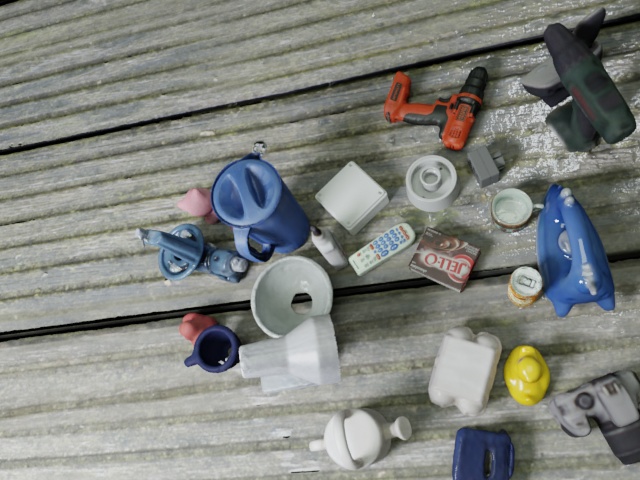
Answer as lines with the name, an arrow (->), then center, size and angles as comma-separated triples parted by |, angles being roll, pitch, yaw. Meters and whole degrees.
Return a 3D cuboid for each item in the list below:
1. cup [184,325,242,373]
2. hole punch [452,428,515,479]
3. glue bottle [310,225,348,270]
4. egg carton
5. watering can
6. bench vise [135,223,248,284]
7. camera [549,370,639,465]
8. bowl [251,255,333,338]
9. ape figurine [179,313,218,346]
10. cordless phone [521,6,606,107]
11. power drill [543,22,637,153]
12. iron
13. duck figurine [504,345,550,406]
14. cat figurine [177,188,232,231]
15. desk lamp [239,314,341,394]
cup -> -0.200, 0.225, 1.131 | 0.117, 0.095, 0.091 | -27, 69, 6
hole punch -> 0.274, 0.371, 0.962 | 0.101, 0.091, 0.109 | 4, 75, 16
glue bottle -> 0.010, 0.004, 1.099 | 0.037, 0.173, 0.078 | -32, 68, 4
egg carton -> 0.257, 0.231, 1.020 | 0.107, 0.069, 0.150 | 14, 78, 19
watering can -> 0.065, 0.334, 0.974 | 0.173, 0.194, 0.100 | -36, 68, 3
bench vise -> -0.252, 0.014, 1.141 | 0.207, 0.220, 0.121 | -7, 72, 13
camera -> 0.469, 0.294, 0.927 | 0.143, 0.101, 0.136 | -26, 69, 7
bowl -> -0.047, 0.120, 1.133 | 0.167, 0.075, 0.167 | -4, 73, 14
ape figurine -> -0.253, 0.182, 1.160 | 0.076, 0.092, 0.078 | -11, 71, 12
cordless phone -> 0.461, -0.351, 1.077 | 0.147, 0.185, 0.094 | -39, 68, 1
power drill -> 0.468, -0.253, 1.033 | 0.075, 0.209, 0.229 | -31, 68, 5
iron -> 0.441, -0.003, 1.002 | 0.118, 0.142, 0.258 | -10, 71, 12
duck figurine -> 0.357, 0.231, 0.984 | 0.077, 0.086, 0.104 | 0, 74, 15
cat figurine -> -0.231, -0.073, 1.217 | 0.127, 0.118, 0.067 | 13, 78, 18
desk lamp -> -0.045, 0.214, 1.029 | 0.203, 0.214, 0.118 | -14, 71, 11
